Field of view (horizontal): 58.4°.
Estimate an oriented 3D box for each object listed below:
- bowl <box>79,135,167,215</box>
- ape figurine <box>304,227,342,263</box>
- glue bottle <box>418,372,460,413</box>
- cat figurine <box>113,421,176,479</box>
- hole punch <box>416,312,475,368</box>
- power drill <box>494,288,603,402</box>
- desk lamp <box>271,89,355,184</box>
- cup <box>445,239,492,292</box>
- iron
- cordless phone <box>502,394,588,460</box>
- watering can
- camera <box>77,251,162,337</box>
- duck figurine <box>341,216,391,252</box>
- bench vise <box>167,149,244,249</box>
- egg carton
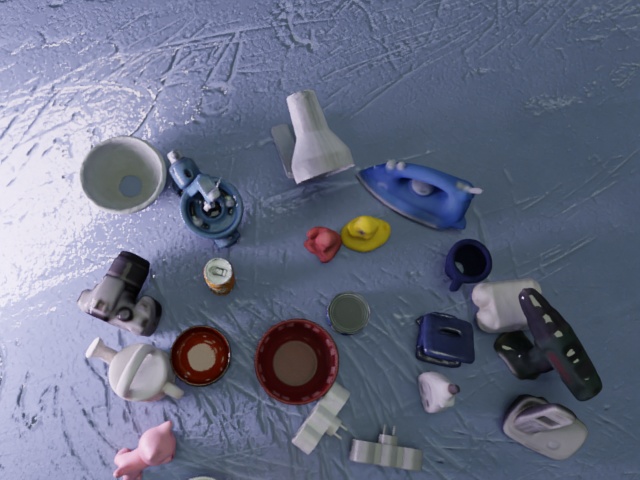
[{"bbox_3d":[-0.389,-0.120,1.152,0.167,0.074,0.167,2,74,-7],"label":"bowl"},{"bbox_3d":[0.011,0.004,1.160,0.076,0.092,0.078,-9,75,-10],"label":"ape figurine"},{"bbox_3d":[0.226,0.282,1.065,0.037,0.173,0.078,-7,75,-9],"label":"glue bottle"},{"bbox_3d":[-0.301,0.372,0.998,0.128,0.117,0.067,-32,80,-15],"label":"cat figurine"},{"bbox_3d":[0.248,0.195,1.136,0.108,0.091,0.101,12,73,-4],"label":"hole punch"},{"bbox_3d":[0.421,0.204,1.095,0.076,0.208,0.229,-36,81,-15],"label":"power drill"},{"bbox_3d":[-0.023,-0.191,1.148,0.118,0.213,0.203,-19,77,-12],"label":"desk lamp"},{"bbox_3d":[0.289,0.064,1.177,0.091,0.095,0.118,32,72,3],"label":"cup"},{"bbox_3d":[0.208,-0.117,1.195,0.258,0.141,0.119,20,72,-1],"label":"iron"},{"bbox_3d":[0.441,0.349,1.067,0.147,0.185,0.094,25,72,0],"label":"cordless phone"},{"bbox_3d":[-0.321,0.229,0.997,0.173,0.194,0.101,7,73,-5],"label":"watering can"},{"bbox_3d":[-0.363,0.096,1.079,0.143,0.100,0.137,22,72,0],"label":"camera"},{"bbox_3d":[0.099,-0.022,1.182,0.104,0.086,0.077,-7,75,-9],"label":"duck figurine"},{"bbox_3d":[-0.235,-0.088,1.087,0.207,0.219,0.121,37,73,4],"label":"bench vise"},{"bbox_3d":[0.390,0.136,1.183,0.150,0.069,0.107,-6,75,-9],"label":"egg carton"}]
